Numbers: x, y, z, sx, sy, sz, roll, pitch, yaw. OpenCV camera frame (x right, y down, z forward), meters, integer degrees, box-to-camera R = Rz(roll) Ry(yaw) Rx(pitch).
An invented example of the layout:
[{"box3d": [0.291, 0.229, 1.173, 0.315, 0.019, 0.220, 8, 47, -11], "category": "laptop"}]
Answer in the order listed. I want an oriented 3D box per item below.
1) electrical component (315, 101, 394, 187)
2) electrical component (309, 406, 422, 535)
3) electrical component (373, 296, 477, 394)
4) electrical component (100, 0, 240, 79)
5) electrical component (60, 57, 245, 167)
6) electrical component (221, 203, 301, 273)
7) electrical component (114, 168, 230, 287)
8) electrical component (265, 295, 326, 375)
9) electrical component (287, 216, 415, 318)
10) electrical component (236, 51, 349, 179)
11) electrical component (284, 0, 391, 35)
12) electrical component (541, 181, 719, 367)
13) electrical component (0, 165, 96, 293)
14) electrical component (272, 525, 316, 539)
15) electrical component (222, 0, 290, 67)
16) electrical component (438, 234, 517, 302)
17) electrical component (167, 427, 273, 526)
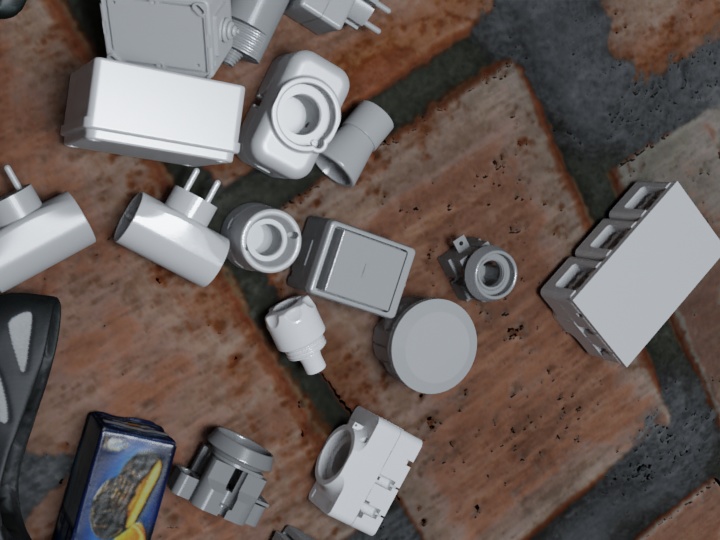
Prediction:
[{"box3d": [-0.003, -0.106, 0.877, 0.044, 0.044, 0.065, 45, 73, -21], "category": "electrical component"}, {"box3d": [0.001, 0.166, 0.903, 0.056, 0.050, 0.089, 31, 84, -24], "category": "electrical component"}, {"box3d": [0.054, 0.062, 0.915, 0.080, 0.051, 0.080, -3, 97, -23], "category": "electrical component"}, {"box3d": [-0.131, -0.182, 0.775, 0.096, 0.061, 0.061, 9, 131, 8], "category": "electrical component"}, {"box3d": [-0.151, -0.111, 0.774, 0.109, 0.109, 0.056, 8, 90, -24], "category": "electrical component"}, {"box3d": [-0.077, -0.025, 0.849, 0.055, 0.047, 0.055, -3, 97, -23], "category": "electrical component"}, {"box3d": [-0.135, -0.039, 0.823, 0.077, 0.043, 0.079, 30, 87, -23], "category": "electrical component"}, {"box3d": [-0.048, 0.055, 0.874, 0.043, 0.043, 0.062, -30, 108, -18], "category": "electrical component"}, {"box3d": [0.000, 0.000, 0.878, 0.096, 0.061, 0.061, 19, 89, -24], "category": "electrical component"}, {"box3d": [-0.052, -0.121, 0.843, 0.054, 0.059, 0.095, 27, 85, -24], "category": "electrical component"}, {"box3d": [-0.010, -0.217, 0.857, 0.077, 0.047, 0.065, 28, 85, -24], "category": "electrical component"}, {"box3d": [0.248, 0.000, 0.986, 0.150, 0.062, 0.089, -47, 111, -12], "category": "electrical component"}, {"box3d": [-0.245, -0.036, 0.777, 0.077, 0.043, 0.079, -31, 107, -17], "category": "electrical component"}, {"box3d": [-0.058, 0.268, 0.883, 0.061, 0.062, 0.096, 36, 81, -23], "category": "electrical component"}, {"box3d": [-0.085, -0.194, 0.829, 0.043, 0.043, 0.081, 27, 85, -24], "category": "electrical component"}, {"box3d": [0.103, 0.001, 0.926, 0.048, 0.055, 0.066, -34, 108, -17], "category": "electrical component"}, {"box3d": [-0.104, 0.161, 0.854, 0.078, 0.058, 0.057, 29, 87, -23], "category": "electrical component"}]
